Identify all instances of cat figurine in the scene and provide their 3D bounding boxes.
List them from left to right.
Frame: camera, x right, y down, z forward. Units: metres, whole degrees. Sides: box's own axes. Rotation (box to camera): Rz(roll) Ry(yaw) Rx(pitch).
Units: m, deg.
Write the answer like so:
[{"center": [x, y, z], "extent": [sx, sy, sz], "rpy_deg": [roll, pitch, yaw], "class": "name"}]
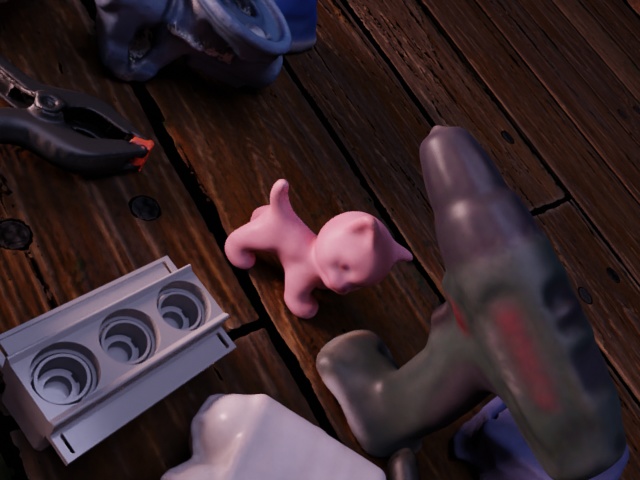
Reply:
[{"center": [0.004, 0.002, 0.459], "extent": [0.128, 0.117, 0.067], "rpy_deg": [38, 44, -5], "class": "cat figurine"}]

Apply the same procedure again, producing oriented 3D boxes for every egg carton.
[{"center": [-0.024, 0.165, 0.349], "extent": [0.150, 0.069, 0.107], "rpy_deg": [35, 44, -9], "class": "egg carton"}]

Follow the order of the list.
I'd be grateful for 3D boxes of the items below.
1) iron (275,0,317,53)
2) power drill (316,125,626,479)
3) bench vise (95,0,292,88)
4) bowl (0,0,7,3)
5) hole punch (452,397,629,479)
[{"center": [-0.084, -0.291, 0.601], "extent": [0.259, 0.141, 0.118], "rpy_deg": [4, 56, -34], "class": "iron"}, {"center": [0.088, 0.067, 0.404], "extent": [0.076, 0.208, 0.229], "rpy_deg": [-20, 71, -43], "class": "power drill"}, {"center": [-0.088, -0.218, 0.486], "extent": [0.208, 0.219, 0.121], "rpy_deg": [-21, 71, -43], "class": "bench vise"}, {"center": [-0.303, -0.238, 0.450], "extent": [0.168, 0.074, 0.167], "rpy_deg": [19, 49, -23], "class": "bowl"}, {"center": [0.184, 0.172, 0.479], "extent": [0.109, 0.091, 0.101], "rpy_deg": [-20, 71, -43], "class": "hole punch"}]
